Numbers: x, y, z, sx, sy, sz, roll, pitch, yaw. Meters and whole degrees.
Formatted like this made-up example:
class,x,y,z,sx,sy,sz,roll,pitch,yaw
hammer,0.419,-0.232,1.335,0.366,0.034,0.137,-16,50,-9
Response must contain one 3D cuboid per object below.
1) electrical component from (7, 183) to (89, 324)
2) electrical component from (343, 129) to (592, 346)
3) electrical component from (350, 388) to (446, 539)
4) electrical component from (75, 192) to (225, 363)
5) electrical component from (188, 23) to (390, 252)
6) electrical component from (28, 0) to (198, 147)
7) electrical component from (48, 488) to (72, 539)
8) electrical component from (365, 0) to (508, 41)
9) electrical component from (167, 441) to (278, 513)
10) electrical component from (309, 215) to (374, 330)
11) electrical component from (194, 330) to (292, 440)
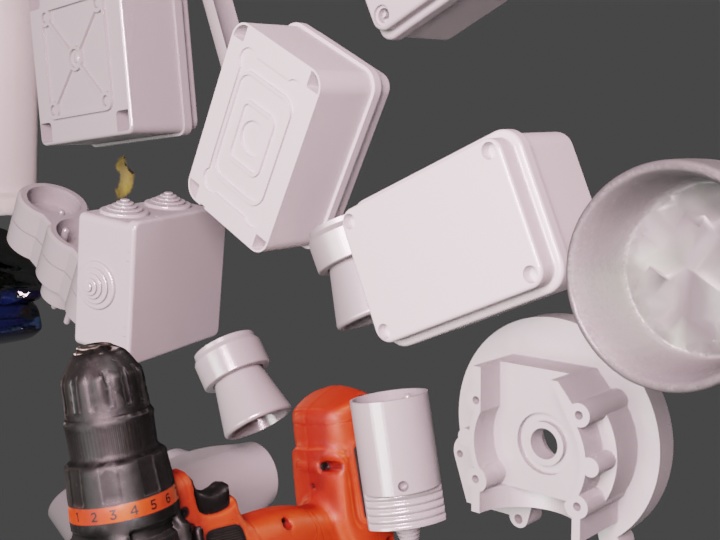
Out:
class,x,y,z,sx,sy,sz,roll,pitch,yaw
electrical component,-0.208,0.004,0.776,0.138,0.052,0.073,42,122,31
electrical component,0.054,-0.014,0.527,0.113,0.057,0.078,-25,80,42
electrical component,0.021,0.108,0.585,0.043,0.043,0.081,-7,91,43
electrical component,-0.132,0.003,0.675,0.048,0.100,0.099,13,106,28
electrical component,-0.041,-0.075,0.605,0.078,0.057,0.113,39,121,32
electrical component,-0.165,-0.139,0.711,0.109,0.056,0.108,0,96,43
electrical component,-0.201,0.195,0.807,0.078,0.040,0.040,44,123,29
electrical component,0.045,-0.181,0.510,0.109,0.056,0.108,-27,78,42
electrical component,-0.107,0.136,0.685,0.079,0.077,0.044,6,101,43
electrical component,0.000,0.000,0.587,0.045,0.045,0.055,-29,77,42
electrical component,-0.073,0.071,0.666,0.045,0.045,0.055,-40,69,39
